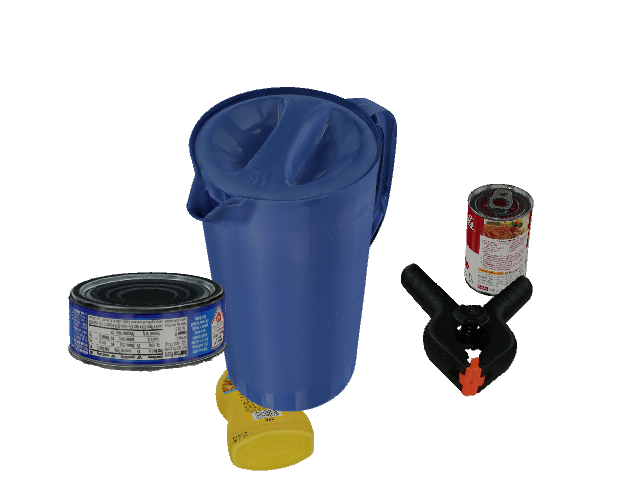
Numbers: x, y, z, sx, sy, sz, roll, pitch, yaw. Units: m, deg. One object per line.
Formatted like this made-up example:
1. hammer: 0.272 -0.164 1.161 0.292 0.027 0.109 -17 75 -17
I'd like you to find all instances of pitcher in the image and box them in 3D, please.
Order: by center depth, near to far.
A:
1. pitcher: -0.016 0.011 0.815 0.149 0.243 0.145 0 42 0

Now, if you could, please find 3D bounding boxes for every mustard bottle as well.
1. mustard bottle: -0.074 0.190 1.260 0.096 0.058 0.192 -8 29 -11

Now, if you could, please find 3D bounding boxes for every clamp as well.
1. clamp: 0.139 0.073 0.931 0.120 0.039 0.171 -4 33 -2

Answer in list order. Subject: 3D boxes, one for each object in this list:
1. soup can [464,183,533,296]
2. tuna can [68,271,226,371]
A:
1. soup can: 0.189 0.000 1.135 0.068 0.102 0.068 -2 35 1
2. tuna can: -0.094 0.042 0.583 0.086 0.034 0.086 1 11 0
